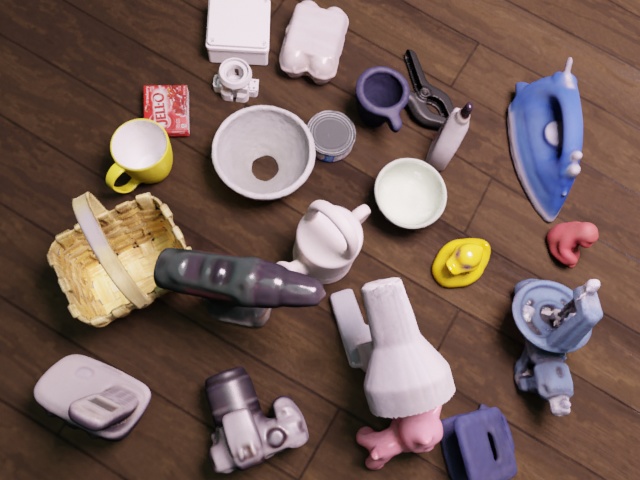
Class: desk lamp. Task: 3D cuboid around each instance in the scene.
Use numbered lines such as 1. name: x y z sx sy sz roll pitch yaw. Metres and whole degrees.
1. desk lamp: 0.093 0.144 0.815 0.118 0.213 0.203 -16 76 -10

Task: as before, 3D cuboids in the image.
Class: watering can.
1. watering can: 0.009 0.005 0.857 0.101 0.194 0.173 27 73 3

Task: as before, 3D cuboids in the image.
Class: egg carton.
1. egg carton: -0.011 -0.355 1.025 0.107 0.069 0.150 13 73 -2

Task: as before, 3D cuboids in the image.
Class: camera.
1. camera: -0.101 0.249 0.823 0.143 0.101 0.137 -19 77 -11

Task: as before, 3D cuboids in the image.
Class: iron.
1. iron: 0.408 -0.173 0.978 0.118 0.141 0.258 0 74 -6

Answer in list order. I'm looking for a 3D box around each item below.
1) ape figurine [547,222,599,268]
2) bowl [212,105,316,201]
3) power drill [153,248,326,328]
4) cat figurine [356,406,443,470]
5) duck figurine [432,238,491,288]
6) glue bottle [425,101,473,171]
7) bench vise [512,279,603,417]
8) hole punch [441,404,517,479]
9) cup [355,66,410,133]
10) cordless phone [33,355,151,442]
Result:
1. ape figurine: 0.428 -0.002 0.956 0.078 0.092 0.076 -36 80 -14
2. bowl: -0.093 -0.134 0.949 0.167 0.074 0.167 2 74 -5
3. power drill: -0.112 0.070 0.818 0.229 0.208 0.075 11 73 -2
4. cat figurine: 0.123 0.284 0.828 0.128 0.117 0.067 -24 77 -12
5. duck figurine: 0.238 0.029 0.930 0.105 0.086 0.077 -31 79 -13
6. glue bottle: 0.219 -0.181 0.944 0.037 0.173 0.078 19 73 0
7. bench vise: 0.363 0.144 0.840 0.121 0.219 0.207 -16 76 -10
8. hole punch: 0.240 0.304 0.848 0.101 0.091 0.108 -11 75 -9
9. cup: 0.106 -0.225 0.986 0.092 0.095 0.117 -20 77 -11
10. cordless phone: -0.317 0.211 0.768 0.147 0.185 0.094 23 73 1
